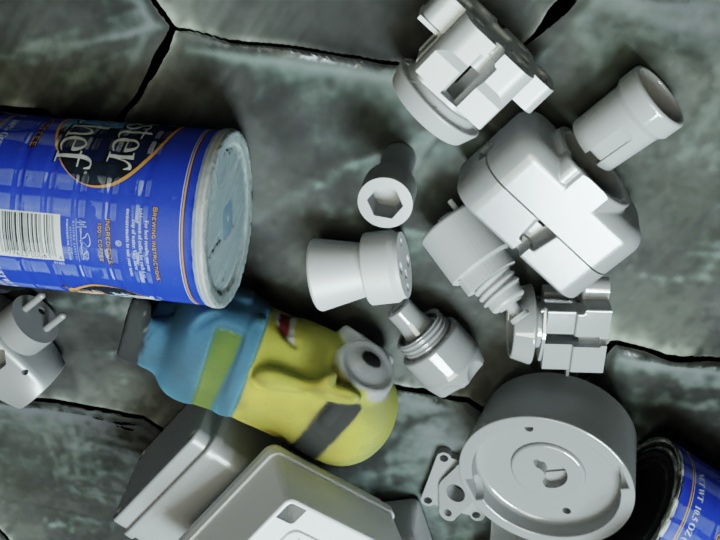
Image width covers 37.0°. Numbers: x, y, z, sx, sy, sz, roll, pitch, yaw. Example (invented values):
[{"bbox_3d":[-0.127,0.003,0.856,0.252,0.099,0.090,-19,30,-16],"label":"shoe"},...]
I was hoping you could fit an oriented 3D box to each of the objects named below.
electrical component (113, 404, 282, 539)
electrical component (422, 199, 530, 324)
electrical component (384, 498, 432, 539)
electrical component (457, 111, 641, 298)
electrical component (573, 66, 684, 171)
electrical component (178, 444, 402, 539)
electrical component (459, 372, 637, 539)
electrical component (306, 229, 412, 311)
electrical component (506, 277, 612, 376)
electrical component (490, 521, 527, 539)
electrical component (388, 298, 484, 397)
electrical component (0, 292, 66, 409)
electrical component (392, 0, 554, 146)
[{"bbox_3d":[-0.108,0.133,0.725,0.057,0.078,0.113,36,119,-14],"label":"electrical component"},{"bbox_3d":[0.070,-0.003,0.622,0.040,0.040,0.078,-42,78,27],"label":"electrical component"},{"bbox_3d":[0.002,0.225,0.770,0.109,0.056,0.108,-10,117,16],"label":"electrical component"},{"bbox_3d":[0.109,-0.039,0.600,0.095,0.053,0.059,41,118,-13],"label":"electrical component"},{"bbox_3d":[0.144,-0.080,0.579,0.040,0.040,0.046,43,124,-14],"label":"electrical component"},{"bbox_3d":[-0.045,0.179,0.673,0.109,0.056,0.108,35,106,-32],"label":"electrical component"},{"bbox_3d":[0.122,0.114,0.677,0.108,0.060,0.108,12,128,15],"label":"electrical component"},{"bbox_3d":[0.000,0.000,0.648,0.055,0.045,0.045,-7,118,14],"label":"electrical component"},{"bbox_3d":[0.118,0.033,0.645,0.055,0.048,0.066,1,120,1],"label":"electrical component"},{"bbox_3d":[0.101,0.217,0.751,0.076,0.047,0.083,-12,116,15],"label":"electrical component"},{"bbox_3d":[0.044,0.045,0.667,0.043,0.043,0.062,-36,106,26],"label":"electrical component"},{"bbox_3d":[-0.228,0.042,0.715,0.079,0.043,0.077,-35,108,25],"label":"electrical component"},{"bbox_3d":[0.055,-0.104,0.572,0.078,0.058,0.057,40,116,-13],"label":"electrical component"}]
